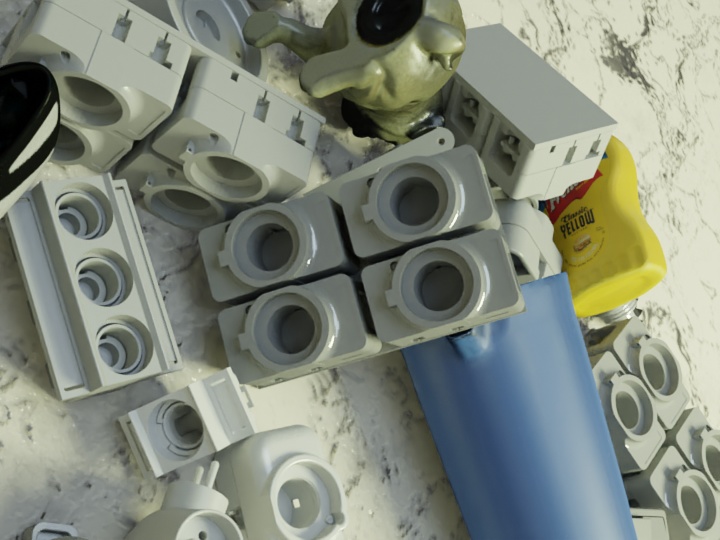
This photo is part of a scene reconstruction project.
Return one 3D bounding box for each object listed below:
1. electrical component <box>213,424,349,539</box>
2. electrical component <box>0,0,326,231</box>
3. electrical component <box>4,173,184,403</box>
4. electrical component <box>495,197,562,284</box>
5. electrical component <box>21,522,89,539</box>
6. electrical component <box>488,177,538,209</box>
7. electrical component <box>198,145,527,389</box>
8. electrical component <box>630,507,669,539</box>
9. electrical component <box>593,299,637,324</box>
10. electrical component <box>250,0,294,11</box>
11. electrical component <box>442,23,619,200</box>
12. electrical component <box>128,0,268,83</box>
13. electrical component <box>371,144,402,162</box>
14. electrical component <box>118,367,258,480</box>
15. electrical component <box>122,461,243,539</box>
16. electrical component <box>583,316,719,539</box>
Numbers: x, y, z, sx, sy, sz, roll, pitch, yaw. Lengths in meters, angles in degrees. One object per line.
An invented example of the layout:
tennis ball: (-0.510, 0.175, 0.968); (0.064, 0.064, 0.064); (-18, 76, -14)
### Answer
electrical component: (-0.048, 0.148, 0.673); (0.054, 0.059, 0.095); (-6, 76, -40)
electrical component: (-0.131, -0.094, 0.674); (0.186, 0.105, 0.060); (27, 57, -27)
electrical component: (-0.163, 0.013, 0.635); (0.079, 0.063, 0.121); (-12, 80, -41)
electrical component: (0.123, -0.013, 0.859); (0.095, 0.054, 0.059); (50, 45, -43)
electrical component: (-0.163, 0.174, 0.574); (0.058, 0.057, 0.078); (17, 63, -32)
electrical component: (0.122, -0.072, 0.900); (0.055, 0.055, 0.047); (26, 54, -28)
electrical component: (0.000, 0.000, 0.688); (0.060, 0.186, 0.105); (29, 45, -75)
electrical component: (0.208, 0.223, 0.843); (0.062, 0.061, 0.096); (11, 66, -35)
electrical component: (0.223, 0.028, 0.946); (0.062, 0.043, 0.043); (53, 49, -10)
electrical component: (-0.055, -0.245, 0.831); (0.056, 0.050, 0.089); (44, 51, -15)
electrical component: (0.117, -0.127, 0.863); (0.089, 0.061, 0.150); (-17, 51, -31)
electrical component: (-0.119, -0.156, 0.732); (0.108, 0.060, 0.108); (43, 35, -40)
electrical component: (0.046, -0.062, 0.840); (0.083, 0.047, 0.075); (44, 51, -16)
electrical component: (-0.098, 0.090, 0.648); (0.042, 0.081, 0.064); (66, 19, 2)
electrical component: (-0.099, 0.148, 0.621); (0.044, 0.077, 0.079); (32, 55, -24)
electrical component: (0.245, 0.144, 0.905); (0.186, 0.060, 0.105); (55, 49, -7)
